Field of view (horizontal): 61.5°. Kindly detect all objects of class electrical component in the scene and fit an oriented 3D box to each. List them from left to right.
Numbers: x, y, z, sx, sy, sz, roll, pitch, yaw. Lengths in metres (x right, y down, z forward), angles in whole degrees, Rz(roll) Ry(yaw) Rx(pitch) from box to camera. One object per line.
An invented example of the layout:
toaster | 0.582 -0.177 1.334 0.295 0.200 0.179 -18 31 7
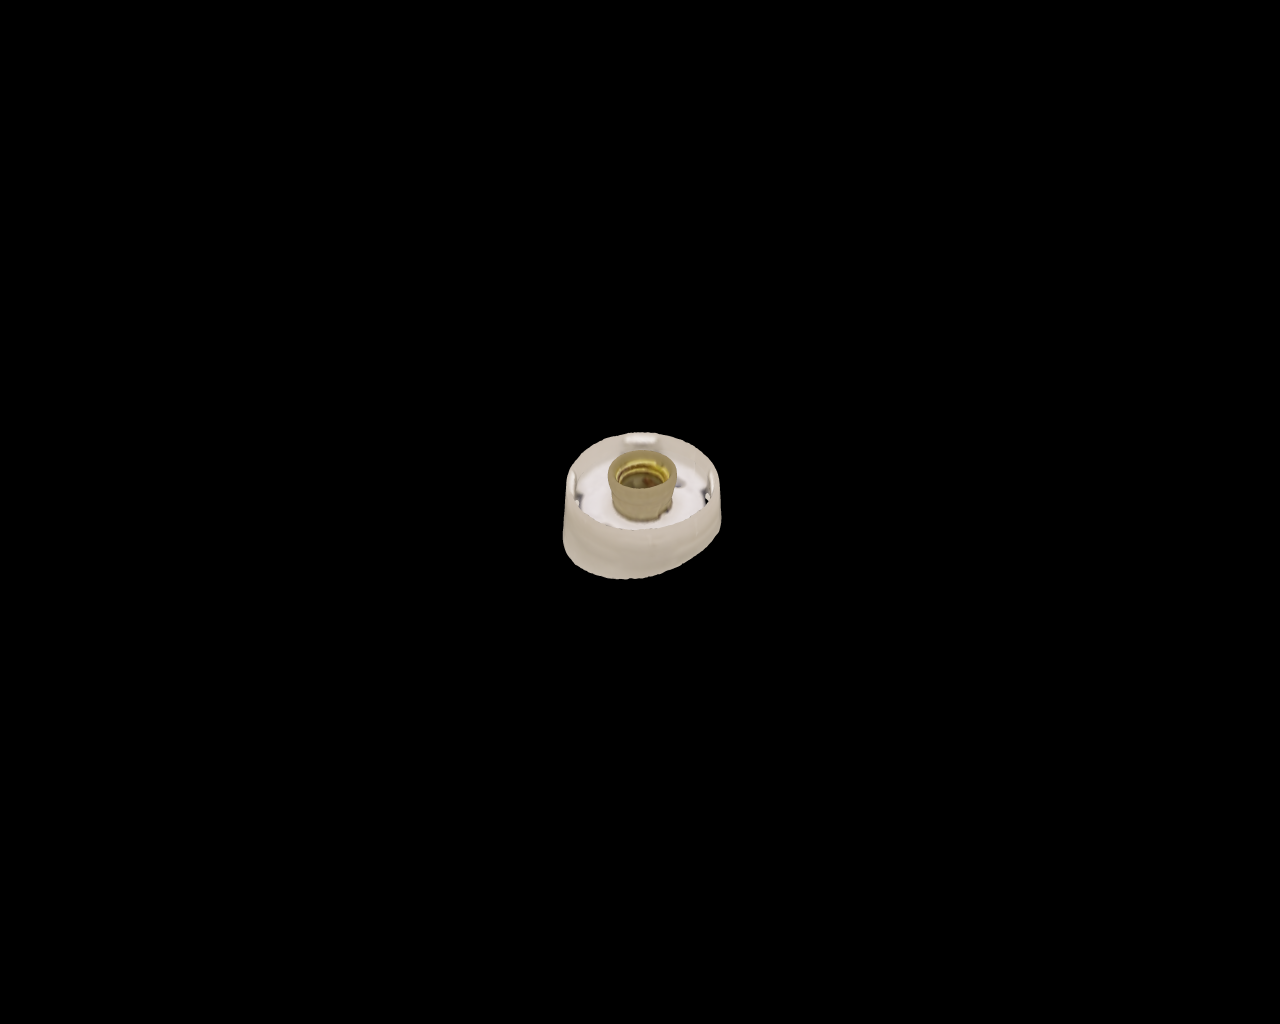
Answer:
electrical component | 0.001 -0.003 0.650 0.099 0.064 0.099 0 43 0
